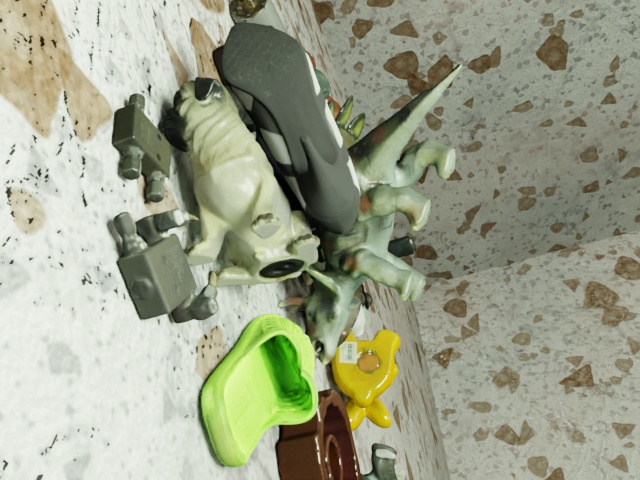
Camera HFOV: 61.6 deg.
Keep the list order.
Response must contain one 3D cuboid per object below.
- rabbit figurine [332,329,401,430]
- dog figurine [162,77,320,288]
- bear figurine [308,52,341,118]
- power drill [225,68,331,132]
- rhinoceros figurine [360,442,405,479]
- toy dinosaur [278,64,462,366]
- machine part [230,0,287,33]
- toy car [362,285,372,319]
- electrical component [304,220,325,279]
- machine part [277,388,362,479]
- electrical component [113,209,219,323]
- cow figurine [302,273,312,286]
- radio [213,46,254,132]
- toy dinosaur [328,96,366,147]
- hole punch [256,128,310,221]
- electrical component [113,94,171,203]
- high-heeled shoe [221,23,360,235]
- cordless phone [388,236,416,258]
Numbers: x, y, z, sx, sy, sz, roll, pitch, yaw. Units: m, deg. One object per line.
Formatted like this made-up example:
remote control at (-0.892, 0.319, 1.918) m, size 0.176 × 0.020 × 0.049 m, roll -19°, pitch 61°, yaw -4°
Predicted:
rabbit figurine at (0.081, 0.244, 0.931) m, size 0.173 × 0.122 × 0.162 m, roll 93°, pitch -10°, yaw -65°
dog figurine at (-0.079, -0.060, 0.564) m, size 0.172 × 0.121 × 0.190 m, roll 62°, pitch 12°, yaw -64°
bear figurine at (-0.040, -0.322, 1.189) m, size 0.195 × 0.132 × 0.120 m, roll 52°, pitch 15°, yaw -11°
power drill at (-0.064, -0.130, 0.743) m, size 0.232 × 0.086 × 0.207 m, roll -41°, pitch 125°, yaw -40°
rhinoceros figurine at (0.068, 0.359, 0.704) m, size 0.190 × 0.112 × 0.073 m, roll -78°, pitch 148°, yaw -51°
toy dinosaur at (0.055, -0.033, 0.700) m, size 0.131 × 0.192 × 0.404 m, roll -31°, pitch 135°, yaw -61°
machine part at (-0.101, -0.382, 1.007) m, size 0.243 × 0.079 × 0.079 m, roll 51°, pitch 26°, yaw -60°
toy car at (0.070, 0.085, 1.230) m, size 0.073 × 0.056 × 0.201 m, roll 19°, pitch 54°, yaw -69°
electrical component at (-0.002, -0.003, 0.850) m, size 0.058 × 0.115 × 0.134 m, roll -11°, pitch 84°, yaw -78°
machine part at (0.002, 0.270, 0.648) m, size 0.179 × 0.056 × 0.179 m, roll -16°, pitch 90°, yaw -78°
electrical component at (-0.120, 0.021, 0.434) m, size 0.078 × 0.045 × 0.102 m, roll -46°, pitch 119°, yaw -79°
cow figurine at (0.032, 0.078, 0.948) m, size 0.068 × 0.098 × 0.167 m, roll -102°, pitch 169°, yaw -49°
radio at (-0.098, -0.269, 0.878) m, size 0.230 × 0.073 × 0.131 m, roll -85°, pitch 155°, yaw -64°
toy dinosaur at (0.028, -0.166, 1.038) m, size 0.471 × 0.105 × 0.198 m, roll 31°, pitch 75°, yaw -71°
hole punch at (-0.053, -0.060, 0.637) m, size 0.116 × 0.142 × 0.092 m, roll 30°, pitch 51°, yaw -12°
electrical component at (-0.154, -0.083, 0.473) m, size 0.063 × 0.021 × 0.094 m, roll 57°, pitch 20°, yaw -56°
high-heeled shoe at (-0.027, -0.121, 0.573) m, size 0.249 × 0.086 × 0.145 m, roll 65°, pitch 3°, yaw 34°
cordless phone at (0.138, -0.002, 1.345) m, size 0.089 × 0.184 × 0.146 m, roll -25°, pitch 98°, yaw -73°
